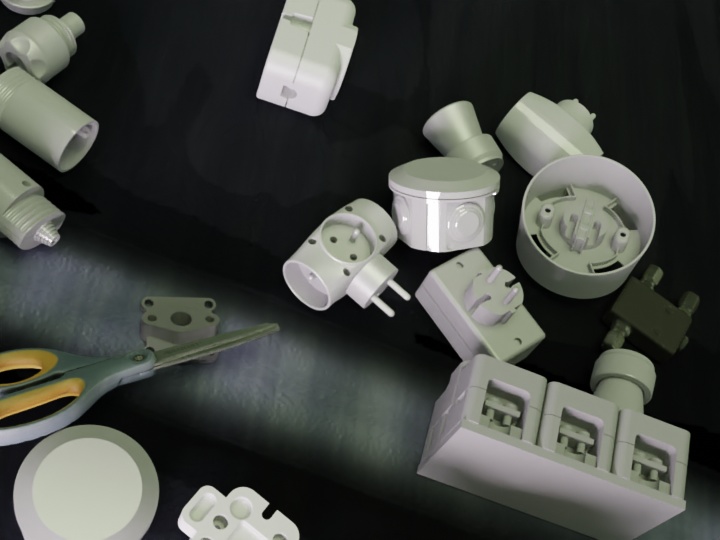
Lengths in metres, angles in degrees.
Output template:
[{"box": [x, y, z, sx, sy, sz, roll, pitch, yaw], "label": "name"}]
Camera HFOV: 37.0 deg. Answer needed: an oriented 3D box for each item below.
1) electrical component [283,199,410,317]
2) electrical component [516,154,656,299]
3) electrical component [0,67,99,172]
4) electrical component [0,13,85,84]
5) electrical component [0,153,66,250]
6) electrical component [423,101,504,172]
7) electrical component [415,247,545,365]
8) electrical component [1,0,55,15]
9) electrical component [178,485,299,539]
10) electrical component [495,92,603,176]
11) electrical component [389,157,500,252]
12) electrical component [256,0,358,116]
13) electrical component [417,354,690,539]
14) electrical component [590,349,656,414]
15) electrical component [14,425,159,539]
[{"box": [0.000, 0.000, 0.758, 0.079, 0.044, 0.077, 41, 58, 8], "label": "electrical component"}, {"box": [0.168, -0.030, 0.812, 0.099, 0.064, 0.099, 3, 52, -4], "label": "electrical component"}, {"box": [-0.228, -0.109, 0.749, 0.081, 0.043, 0.043, 35, 57, 4], "label": "electrical component"}, {"box": [-0.228, -0.165, 0.782, 0.043, 0.043, 0.062, 38, 56, 6], "label": "electrical component"}, {"box": [-0.232, -0.044, 0.711, 0.081, 0.043, 0.043, 39, 58, 6], "label": "electrical component"}, {"box": [0.081, -0.097, 0.838, 0.045, 0.045, 0.055, -19, 69, -26], "label": "electrical component"}, {"box": [0.090, 0.023, 0.754, 0.047, 0.075, 0.083, -27, 72, -28], "label": "electrical component"}, {"box": [-0.248, -0.224, 0.801, 0.066, 0.055, 0.048, -15, 67, -24], "label": "electrical component"}, {"box": [-0.072, 0.167, 0.632, 0.078, 0.057, 0.058, 38, 57, 6], "label": "electrical component"}, {"box": [0.163, -0.112, 0.873, 0.077, 0.043, 0.079, 42, 58, 8], "label": "electrical component"}, {"box": [0.061, -0.049, 0.783, 0.080, 0.051, 0.080, 0, 22, 0], "label": "electrical component"}, {"box": [-0.038, -0.171, 0.837, 0.059, 0.053, 0.095, 18, 58, -7], "label": "electrical component"}, {"box": [0.126, 0.116, 0.704, 0.150, 0.089, 0.061, 21, 57, -5], "label": "electrical component"}, {"box": [0.184, 0.090, 0.764, 0.045, 0.045, 0.055, 25, 57, -3], "label": "electrical component"}, {"box": [-0.160, 0.135, 0.627, 0.080, 0.051, 0.080, 7, 59, -13], "label": "electrical component"}]
